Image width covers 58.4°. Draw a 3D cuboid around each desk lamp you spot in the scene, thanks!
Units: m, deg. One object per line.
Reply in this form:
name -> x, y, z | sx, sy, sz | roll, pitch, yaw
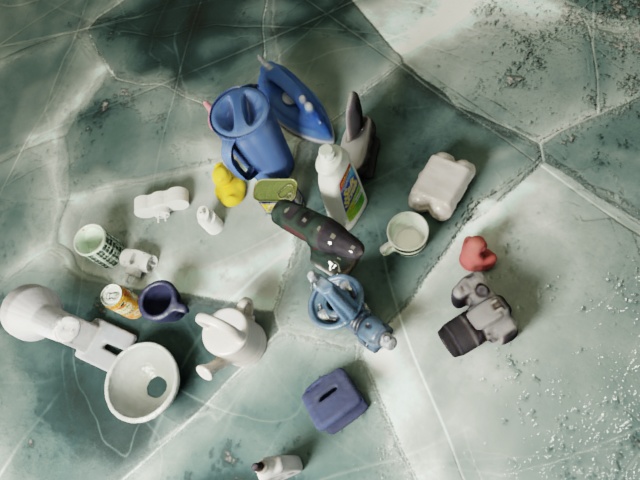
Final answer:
desk lamp -> -0.541, 0.188, 1.230 | 0.202, 0.214, 0.118 | 17, 73, 21

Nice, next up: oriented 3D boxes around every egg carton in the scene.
egg carton -> 0.261, -0.117, 1.234 | 0.107, 0.069, 0.150 | 26, 76, 23

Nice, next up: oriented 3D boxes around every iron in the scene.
iron -> -0.061, -0.340, 1.373 | 0.119, 0.142, 0.257 | -42, 64, -5

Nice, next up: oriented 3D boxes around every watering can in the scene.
watering can -> -0.185, 0.195, 1.147 | 0.100, 0.194, 0.173 | -2, 67, 14

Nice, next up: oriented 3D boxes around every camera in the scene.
camera -> 0.288, 0.149, 1.097 | 0.137, 0.101, 0.143 | -32, 63, 0

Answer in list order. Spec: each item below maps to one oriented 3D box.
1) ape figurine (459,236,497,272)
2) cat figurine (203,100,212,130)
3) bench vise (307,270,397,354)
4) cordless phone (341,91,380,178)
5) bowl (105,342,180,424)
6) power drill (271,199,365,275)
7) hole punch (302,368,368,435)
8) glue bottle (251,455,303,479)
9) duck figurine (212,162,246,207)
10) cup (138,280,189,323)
ape figurine -> 0.314, 0.021, 1.149 | 0.076, 0.092, 0.077 | -26, 63, 3
cat figurine -> -0.242, -0.302, 1.416 | 0.067, 0.118, 0.127 | -45, 64, -7
bench vise -> 0.059, 0.124, 1.099 | 0.206, 0.220, 0.121 | 16, 72, 20
cordless phone -> 0.071, -0.228, 1.266 | 0.094, 0.185, 0.147 | 2, 68, 15
bowl -> -0.363, 0.305, 1.212 | 0.167, 0.075, 0.167 | -5, 66, 12
power drill -> 0.011, 0.004, 1.170 | 0.229, 0.209, 0.076 | 30, 78, 24
hole punch -> 0.022, 0.308, 1.103 | 0.108, 0.091, 0.101 | -37, 63, -3
glue bottle -> -0.088, 0.414, 1.040 | 0.078, 0.173, 0.037 | -23, 64, 4
duck figurine -> -0.224, -0.136, 1.359 | 0.077, 0.086, 0.104 | -22, 64, 5
cup -> -0.325, 0.147, 1.259 | 0.117, 0.095, 0.092 | 13, 71, 19
